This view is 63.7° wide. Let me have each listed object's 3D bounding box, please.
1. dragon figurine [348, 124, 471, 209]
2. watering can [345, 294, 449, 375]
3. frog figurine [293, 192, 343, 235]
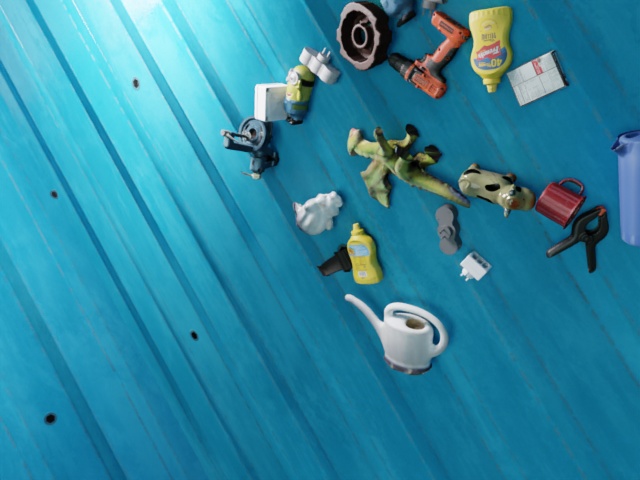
[{"bbox_3d":[0.221,-0.184,1.468,0.414,0.124,0.238,51,146,14],"label":"dragon figurine"},{"bbox_3d":[0.233,0.290,1.602,0.349,0.105,0.221,12,114,33],"label":"watering can"},{"bbox_3d":[0.005,-0.083,1.640,0.158,0.126,0.135,-12,133,30],"label":"frog figurine"}]
